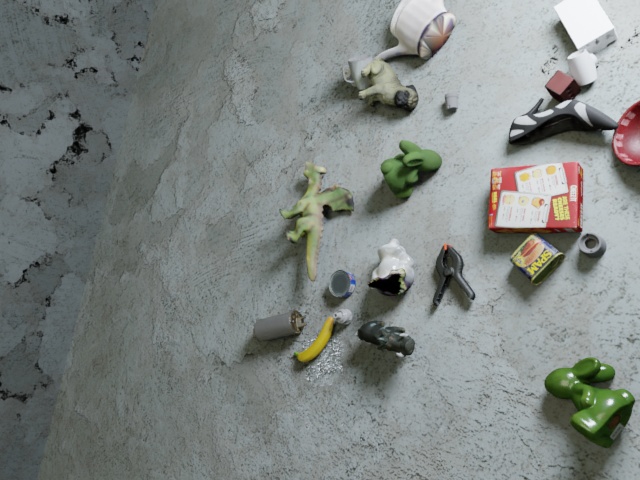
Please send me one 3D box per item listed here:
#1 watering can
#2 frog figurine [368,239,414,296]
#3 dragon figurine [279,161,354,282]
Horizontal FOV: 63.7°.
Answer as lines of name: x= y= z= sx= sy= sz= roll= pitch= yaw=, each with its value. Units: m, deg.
watering can: x=0.294 y=-0.654 z=1.650 sx=0.341 sy=0.104 sz=0.228 roll=-57 pitch=49 yaw=29
frog figurine: x=0.212 y=0.082 z=1.512 sx=0.135 sy=0.122 sz=0.163 roll=-44 pitch=18 yaw=32
dragon figurine: x=0.005 y=-0.086 z=1.718 sx=0.240 sy=0.121 sz=0.418 roll=-32 pitch=60 yaw=19
